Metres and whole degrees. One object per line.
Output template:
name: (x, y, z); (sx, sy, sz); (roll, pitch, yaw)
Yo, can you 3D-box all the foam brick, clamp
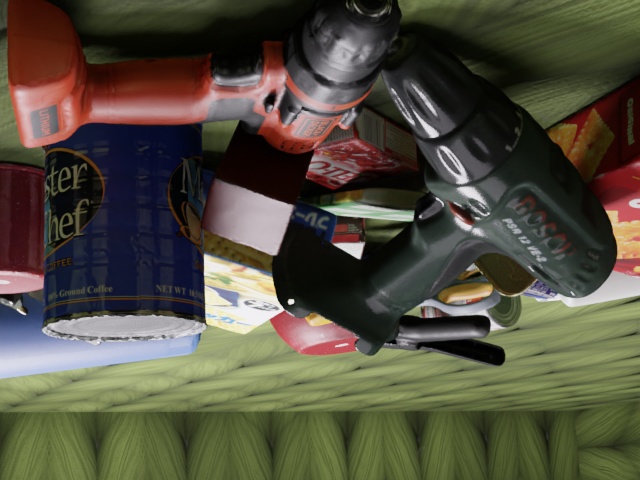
foam brick: (-0.036, -0.039, 0.666); (0.053, 0.078, 0.051); (20, 138, -2)
clamp: (0.107, 0.104, 1.216); (0.210, 0.036, 0.164); (7, 162, 11)

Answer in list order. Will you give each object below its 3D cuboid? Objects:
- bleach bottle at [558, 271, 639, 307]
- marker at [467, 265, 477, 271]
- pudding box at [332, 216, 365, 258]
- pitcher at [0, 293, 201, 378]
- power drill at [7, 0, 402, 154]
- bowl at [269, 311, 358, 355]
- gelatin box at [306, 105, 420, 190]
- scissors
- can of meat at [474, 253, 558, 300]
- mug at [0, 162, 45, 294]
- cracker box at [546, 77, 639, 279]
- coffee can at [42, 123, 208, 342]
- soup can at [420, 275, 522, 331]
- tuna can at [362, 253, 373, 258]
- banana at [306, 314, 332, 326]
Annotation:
bleach bottle: (0.330, -0.001, 0.955); (0.251, 0.068, 0.102); (-9, -153, -2)
marker: (0.120, 0.017, 1.102); (0.120, 0.020, 0.020); (10, 162, -43)
pudding box: (-0.006, 0.001, 0.975); (0.090, 0.039, 0.113); (-2, 165, -2)
pitcher: (-0.240, 0.058, 1.011); (0.242, 0.149, 0.145); (-3, 151, -14)
power drill: (-0.063, -0.088, 0.552); (0.187, 0.057, 0.185); (1, 166, -13)
bowl: (0.019, 0.084, 1.109); (0.162, 0.055, 0.162); (-7, 165, -2)
gelatin box: (0.017, -0.062, 0.734); (0.073, 0.030, 0.089); (-11, 164, 30)
scissors: (0.118, 0.053, 1.177); (0.202, 0.016, 0.096); (-2, -147, 44)
can of meat: (0.158, 0.000, 0.876); (0.057, 0.102, 0.083); (-46, 153, 17)
mug: (-0.250, -0.004, 0.813); (0.093, 0.081, 0.117); (8, 163, -37)
cracker box: (0.243, -0.037, 0.736); (0.164, 0.072, 0.214); (16, 162, -19)
coffee can: (-0.124, -0.012, 0.680); (0.103, 0.140, 0.103); (-3, 166, -1)
soup can: (0.179, 0.079, 1.266); (0.068, 0.068, 0.102); (9, 162, -40)
tuna can: (0.054, 0.039, 1.148); (0.086, 0.034, 0.086); (-3, 166, -1)
banana: (0.069, 0.023, 0.994); (0.198, 0.037, 0.069); (-39, 152, 31)
